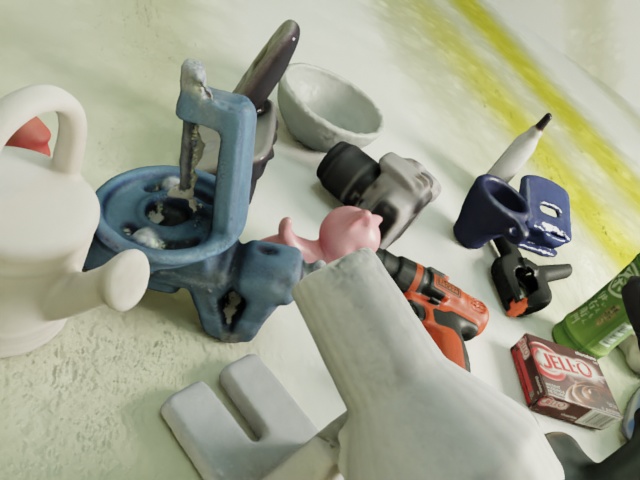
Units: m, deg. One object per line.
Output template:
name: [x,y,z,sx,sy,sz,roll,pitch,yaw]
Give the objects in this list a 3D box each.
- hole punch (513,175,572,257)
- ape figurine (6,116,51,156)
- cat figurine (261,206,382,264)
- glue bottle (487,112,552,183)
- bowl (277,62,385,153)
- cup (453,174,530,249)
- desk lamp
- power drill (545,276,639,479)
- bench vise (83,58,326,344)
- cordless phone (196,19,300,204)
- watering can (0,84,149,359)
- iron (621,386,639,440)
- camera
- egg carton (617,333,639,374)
hole punch: [0.357,-0.038,0.926,0.109,0.091,0.101,16,40,-23]
ape figurine: [-0.251,-0.065,0.479,0.076,0.092,0.077,20,38,-18]
cat figurine: [0.005,0.002,0.581,0.128,0.117,0.067,8,43,-32]
glue bottle: [0.319,-0.138,0.940,0.037,0.173,0.078,36,36,2]
bowl: [0.005,-0.175,0.820,0.168,0.074,0.167,21,38,-17]
cup: [0.241,-0.022,0.812,0.092,0.095,0.117,7,44,-32]
desk lamp: [0.013,0.120,0.371,0.203,0.213,0.118,47,38,18]
power drill: [0.306,0.179,0.537,0.076,0.208,0.229,-5,51,-41]
bench vise: [-0.079,-0.028,0.462,0.208,0.219,0.121,13,41,-27]
cordless phone: [-0.078,-0.144,0.625,0.094,0.185,0.147,19,38,-19]
watering can: [-0.192,-0.013,0.378,0.173,0.194,0.101,23,37,-15]
iron: [0.474,0.201,0.701,0.118,0.141,0.259,44,37,13]
camera: [0.075,-0.075,0.738,0.136,0.100,0.143,41,36,9]
egg carton: [0.497,0.146,0.842,0.151,0.069,0.107,5,45,-34]
